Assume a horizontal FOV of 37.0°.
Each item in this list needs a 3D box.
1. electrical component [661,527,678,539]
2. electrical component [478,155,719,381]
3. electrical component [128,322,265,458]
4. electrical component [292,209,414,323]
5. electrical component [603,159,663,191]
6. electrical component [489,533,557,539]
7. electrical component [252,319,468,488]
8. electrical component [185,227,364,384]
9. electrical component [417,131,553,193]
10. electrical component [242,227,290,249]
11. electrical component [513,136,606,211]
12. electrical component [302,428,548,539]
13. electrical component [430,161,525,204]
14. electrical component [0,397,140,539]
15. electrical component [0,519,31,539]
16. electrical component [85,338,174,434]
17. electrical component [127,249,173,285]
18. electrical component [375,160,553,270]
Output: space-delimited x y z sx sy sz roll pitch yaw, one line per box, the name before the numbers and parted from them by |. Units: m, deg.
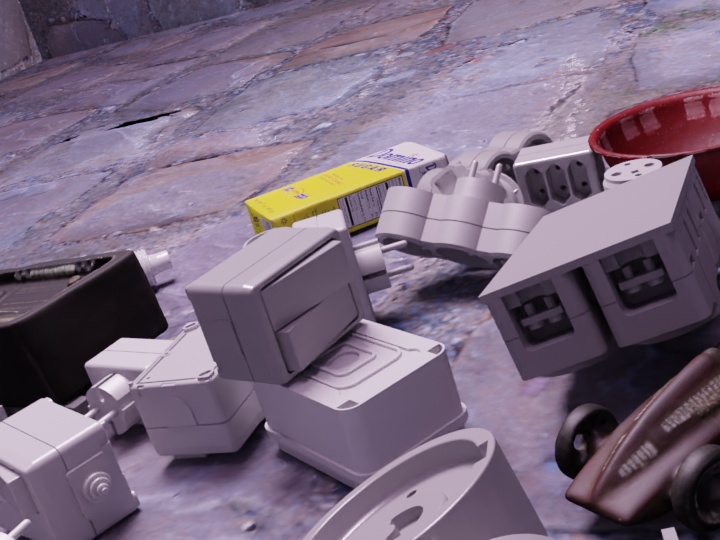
electrical component | 0.135 0.131 0.386 0.064 0.042 0.081 -15 21 10
electrical component | 0.150 -0.003 0.627 0.105 0.060 0.186 -23 7 25
electrical component | -0.090 0.073 0.685 0.062 0.061 0.096 -7 23 25
electrical component | 0.000 0.000 0.766 0.076 0.083 0.047 -17 21 1
electrical component | 0.199 -0.046 0.764 0.045 0.055 0.045 -15 21 6
electrical component | 0.057 0.138 0.377 0.080 0.080 0.051 -22 26 -11
electrical component | -0.002 0.075 0.615 0.078 0.057 0.113 -29 24 -28
electrical component | -0.040 0.016 0.621 0.061 0.061 0.096 1 27 40
electrical component | 0.099 -0.078 0.930 0.138 0.052 0.074 -30 24 -31
electrical component | -0.064 0.000 0.858 0.045 0.055 0.045 -15 21 6
electrical component | 0.171 -0.086 0.898 0.066 0.047 0.076 -9 24 24
electrical component | 0.028 0.123 0.451 0.108 0.060 0.108 -35 6 4
electrical component | 0.095 -0.047 0.833 0.058 0.078 0.057 -39 -9 27
electrical component | -0.179 0.122 0.628 0.061 0.061 0.096 -32 25 -34
electrical component | -0.186 0.155 0.528 0.043 0.077 0.079 -4 25 32
electrical component | -0.158 0.085 0.727 0.066 0.047 0.077 -1 26 38
electrical component | -0.204 0.000 0.984 0.062 0.043 0.043 -21 21 -13
electrical component | 0.084 -0.044 0.777 0.138 0.073 0.052 11 -12 26
